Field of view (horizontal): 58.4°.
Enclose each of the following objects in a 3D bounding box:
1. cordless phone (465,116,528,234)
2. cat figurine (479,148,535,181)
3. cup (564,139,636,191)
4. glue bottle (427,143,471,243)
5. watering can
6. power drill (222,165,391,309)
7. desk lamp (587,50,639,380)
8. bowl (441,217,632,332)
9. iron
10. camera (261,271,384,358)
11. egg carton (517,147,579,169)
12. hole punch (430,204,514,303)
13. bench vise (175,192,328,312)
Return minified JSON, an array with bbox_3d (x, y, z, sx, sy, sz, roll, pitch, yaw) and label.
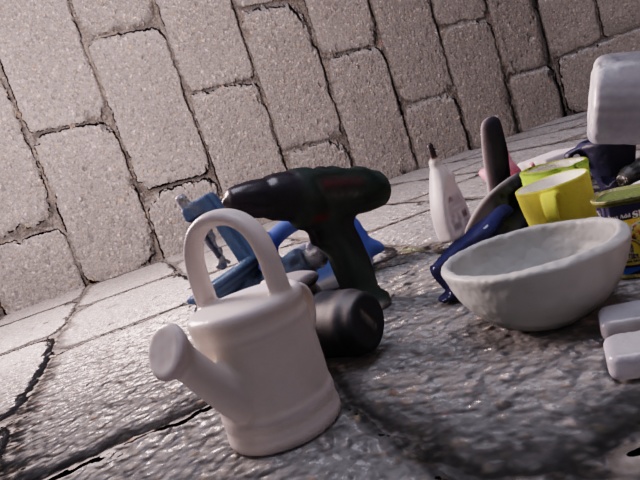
[{"bbox_3d":[0.274,-0.100,0.922,0.093,0.185,0.148,-12,10,36],"label":"cordless phone"},{"bbox_3d":[0.361,-0.114,1.070,0.067,0.118,0.127,-21,9,-21],"label":"cat figurine"},{"bbox_3d":[0.478,-0.126,0.966,0.117,0.095,0.091,-18,8,2],"label":"cup"},{"bbox_3d":[0.217,-0.087,1.004,0.078,0.173,0.037,-25,11,-40],"label":"glue bottle"},{"bbox_3d":[-0.060,0.069,0.470,0.100,0.194,0.173,-16,8,13],"label":"watering can"},{"bbox_3d":[0.007,0.003,0.730,0.230,0.208,0.075,-23,9,-32],"label":"power drill"},{"bbox_3d":[0.269,-0.034,0.368,0.202,0.213,0.118,-15,9,24],"label":"desk lamp"},{"bbox_3d":[0.202,0.039,0.528,0.167,0.075,0.167,-18,8,3],"label":"bowl"},{"bbox_3d":[-0.031,0.019,0.952,0.259,0.141,0.118,-21,8,-19],"label":"iron"},{"bbox_3d":[-0.015,0.086,0.595,0.136,0.101,0.143,-12,10,40],"label":"camera"},{"bbox_3d":[0.478,-0.143,1.177,0.150,0.069,0.107,-21,8,-18],"label":"egg carton"},{"bbox_3d":[0.183,0.015,0.678,0.100,0.091,0.109,-13,10,34],"label":"hole punch"},{"bbox_3d":[-0.101,0.023,0.789,0.207,0.220,0.121,-19,8,-5],"label":"bench vise"}]
